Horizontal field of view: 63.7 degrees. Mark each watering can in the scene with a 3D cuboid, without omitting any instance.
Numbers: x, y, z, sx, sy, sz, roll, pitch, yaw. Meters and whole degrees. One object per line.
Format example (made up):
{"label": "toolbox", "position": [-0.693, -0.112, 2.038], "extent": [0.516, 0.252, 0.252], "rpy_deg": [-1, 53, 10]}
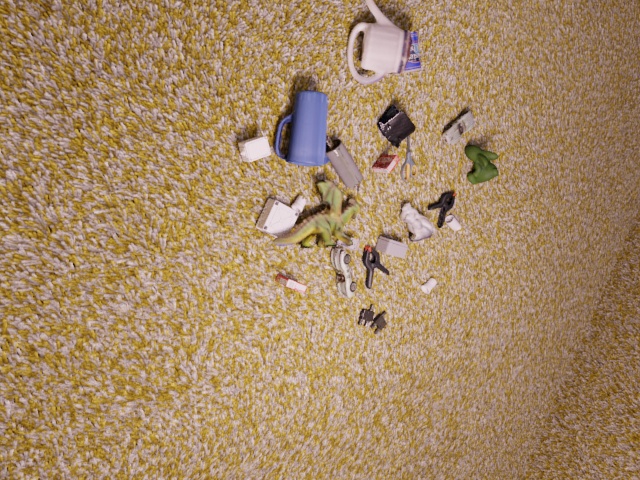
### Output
{"label": "watering can", "position": [0.216, -0.721, 1.818], "extent": [0.224, 0.105, 0.345], "rpy_deg": [8, 100, -3]}

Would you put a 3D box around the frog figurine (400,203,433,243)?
{"label": "frog figurine", "position": [0.391, -0.078, 2.084], "extent": [0.139, 0.122, 0.158], "rpy_deg": [-31, 110, -64]}

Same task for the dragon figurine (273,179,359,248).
{"label": "dragon figurine", "position": [0.005, -0.091, 1.799], "extent": [0.410, 0.122, 0.243], "rpy_deg": [4, 86, -46]}
